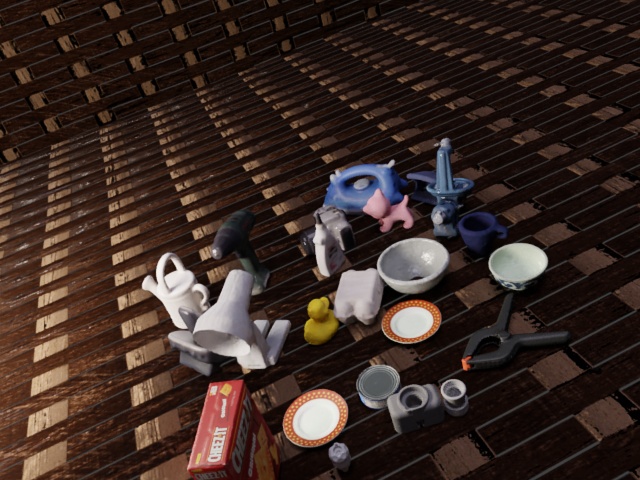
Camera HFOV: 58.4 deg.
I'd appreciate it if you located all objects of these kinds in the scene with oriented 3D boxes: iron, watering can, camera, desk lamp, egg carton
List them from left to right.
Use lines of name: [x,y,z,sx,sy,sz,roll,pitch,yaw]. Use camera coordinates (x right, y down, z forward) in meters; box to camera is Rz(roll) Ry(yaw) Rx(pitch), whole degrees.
watering can: [-0.360,0.120,1.424,0.172,0.194,0.101,-14,35,6]
desk lamp: [-0.167,0.184,1.233,0.117,0.214,0.203,-3,38,21]
camera: [0.008,-0.028,1.546,0.137,0.101,0.142,-25,35,-9]
iron: [0.114,-0.156,1.639,0.257,0.142,0.119,-4,37,19]
egg carton: [0.092,0.129,1.320,0.107,0.069,0.150,-5,37,18]

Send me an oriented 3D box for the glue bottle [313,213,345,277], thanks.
glue bottle: [0.013,0.005,1.434,0.037,0.173,0.078,11,44,35]

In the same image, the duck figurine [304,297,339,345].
duck figurine: [-0.004,0.175,1.284,0.077,0.086,0.105,6,41,30]

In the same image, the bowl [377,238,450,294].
bowl: [0.221,0.073,1.335,0.167,0.075,0.167,-12,35,9]

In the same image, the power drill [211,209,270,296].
power drill: [-0.198,0.036,1.455,0.075,0.209,0.229,-8,36,14]

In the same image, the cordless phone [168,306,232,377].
cordless phone: [-0.285,0.203,1.284,0.147,0.185,0.094,9,43,33]

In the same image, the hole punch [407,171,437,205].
hole punch: [0.309,-0.164,1.607,0.108,0.091,0.101,18,48,41]

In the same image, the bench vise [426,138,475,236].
bench vise: [0.329,-0.130,1.438,0.121,0.220,0.207,-9,36,12]

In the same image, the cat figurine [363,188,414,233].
cat figurine: [0.181,-0.085,1.532,0.127,0.118,0.067,-13,35,8]

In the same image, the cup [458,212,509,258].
cup: [0.389,-0.004,1.347,0.117,0.095,0.092,12,44,36]
